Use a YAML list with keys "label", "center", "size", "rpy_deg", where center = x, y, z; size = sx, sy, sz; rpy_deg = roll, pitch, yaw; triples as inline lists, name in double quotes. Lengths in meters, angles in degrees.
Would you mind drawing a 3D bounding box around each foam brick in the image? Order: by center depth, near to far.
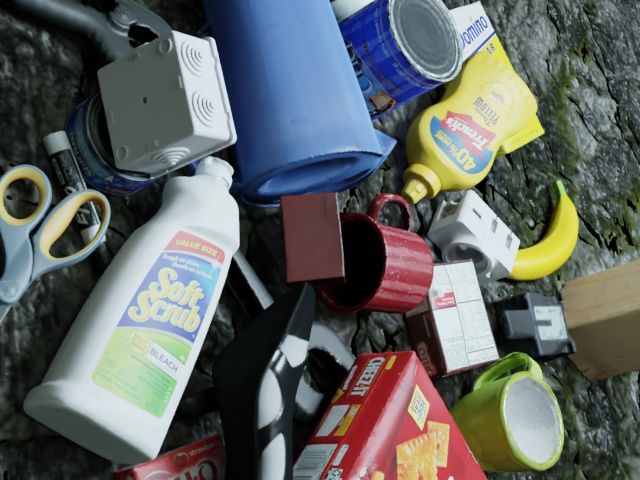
- label: "foam brick"
  center: [-0.006, 0.001, 0.942]
  size: [0.053, 0.051, 0.078]
  rpy_deg: [-4, 79, 1]

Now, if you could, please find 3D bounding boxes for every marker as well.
- label: "marker"
  center: [-0.186, -0.026, 0.834]
  size: [0.020, 0.020, 0.121]
  rpy_deg: [-20, 88, -46]

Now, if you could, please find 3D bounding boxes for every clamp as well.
- label: "clamp"
  center: [-0.173, -0.190, 0.899]
  size: [0.171, 0.039, 0.120]
  rpy_deg: [38, 54, -20]
- label: "clamp"
  center: [-0.036, 0.109, 0.909]
  size: [0.209, 0.036, 0.164]
  rpy_deg: [36, 52, -28]

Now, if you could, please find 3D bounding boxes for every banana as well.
- label: "banana"
  center: [0.259, 0.004, 1.242]
  size: [0.069, 0.037, 0.197]
  rpy_deg: [43, 44, 2]

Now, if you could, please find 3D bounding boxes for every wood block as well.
- label: "wood block"
  center: [0.374, 0.079, 1.194]
  size: [0.090, 0.207, 0.090]
  rpy_deg: [46, 47, -20]

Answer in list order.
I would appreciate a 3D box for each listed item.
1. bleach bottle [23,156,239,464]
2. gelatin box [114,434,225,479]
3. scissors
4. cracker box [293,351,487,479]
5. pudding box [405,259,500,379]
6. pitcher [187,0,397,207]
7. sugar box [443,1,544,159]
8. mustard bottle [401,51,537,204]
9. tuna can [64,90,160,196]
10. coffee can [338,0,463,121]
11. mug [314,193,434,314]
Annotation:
- label: "bleach bottle"
  center: [-0.127, 0.037, 0.816]
  size: [0.102, 0.068, 0.250]
  rpy_deg: [38, 55, -29]
- label: "gelatin box"
  center: [-0.104, 0.196, 0.812]
  size: [0.089, 0.030, 0.073]
  rpy_deg: [-13, 82, -46]
- label: "scissors"
  center: [-0.235, 0.020, 0.768]
  size: [0.096, 0.016, 0.201]
  rpy_deg: [43, 57, -1]
- label: "cracker box"
  center: [0.071, 0.227, 0.911]
  size: [0.213, 0.072, 0.164]
  rpy_deg: [59, 43, -25]
- label: "pudding box"
  center: [0.130, 0.079, 1.082]
  size: [0.089, 0.039, 0.113]
  rpy_deg: [-4, 78, -46]
- label: "pitcher"
  center: [-0.045, -0.157, 0.959]
  size: [0.149, 0.145, 0.243]
  rpy_deg: [5, 66, -56]
- label: "sugar box"
  center: [0.188, -0.185, 1.243]
  size: [0.093, 0.048, 0.176]
  rpy_deg: [-29, 95, -45]
- label: "mustard bottle"
  center: [0.147, -0.109, 1.141]
  size: [0.096, 0.058, 0.191]
  rpy_deg: [45, 67, -10]
- label: "tuna can"
  center: [-0.163, -0.081, 0.870]
  size: [0.086, 0.034, 0.086]
  rpy_deg: [19, 60, -38]
- label: "coffee can"
  center: [0.053, -0.174, 1.039]
  size: [0.102, 0.141, 0.103]
  rpy_deg: [19, 60, -38]
- label: "mug"
  center: [0.055, 0.014, 0.992]
  size: [0.081, 0.093, 0.117]
  rpy_deg: [11, 94, -46]
